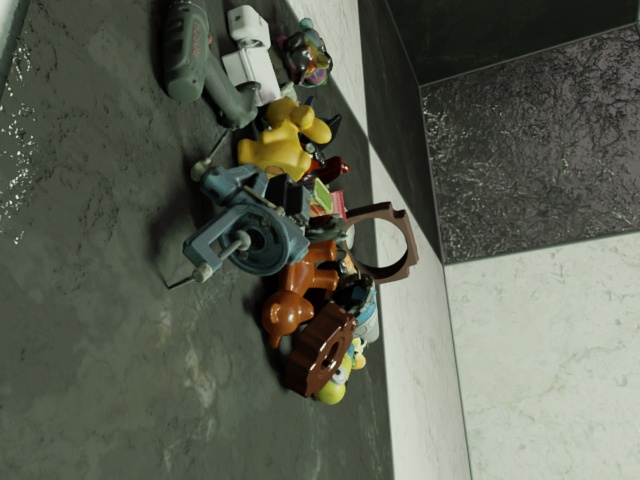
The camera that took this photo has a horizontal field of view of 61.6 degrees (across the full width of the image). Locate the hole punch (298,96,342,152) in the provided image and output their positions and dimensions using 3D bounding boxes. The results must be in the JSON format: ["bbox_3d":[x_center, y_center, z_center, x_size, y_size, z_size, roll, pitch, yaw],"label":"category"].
[{"bbox_3d":[-0.025,-0.250,1.229,0.092,0.142,0.116,40,63,4],"label":"hole punch"}]

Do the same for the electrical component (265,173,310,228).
[{"bbox_3d":[-0.081,-0.050,0.938,0.058,0.134,0.115,44,38,-53],"label":"electrical component"}]

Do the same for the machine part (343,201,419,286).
[{"bbox_3d":[0.145,0.011,1.401,0.087,0.202,0.200,-59,133,-66],"label":"machine part"}]

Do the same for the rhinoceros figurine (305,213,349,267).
[{"bbox_3d":[-0.002,-0.003,1.154,0.190,0.112,0.073,-43,117,-58],"label":"rhinoceros figurine"}]

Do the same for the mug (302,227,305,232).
[{"bbox_3d":[-0.066,-0.045,1.057,0.109,0.081,0.107,-56,140,-52],"label":"mug"}]

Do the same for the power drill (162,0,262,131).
[{"bbox_3d":[-0.179,-0.300,0.898,0.207,0.086,0.232,54,33,-55],"label":"power drill"}]

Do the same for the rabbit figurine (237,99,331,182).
[{"bbox_3d":[-0.069,-0.202,1.019,0.121,0.162,0.173,38,47,-45],"label":"rabbit figurine"}]

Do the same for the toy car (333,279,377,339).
[{"bbox_3d":[0.068,0.157,1.149,0.103,0.162,0.109,45,42,-19],"label":"toy car"}]

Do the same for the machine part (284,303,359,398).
[{"bbox_3d":[0.003,0.207,0.998,0.179,0.056,0.179,-47,154,-32],"label":"machine part"}]

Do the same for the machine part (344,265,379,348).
[{"bbox_3d":[0.104,0.171,1.337,0.079,0.079,0.242,-67,154,-57],"label":"machine part"}]

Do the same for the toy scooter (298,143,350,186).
[{"bbox_3d":[-0.014,-0.161,1.175,0.183,0.135,0.075,40,44,-57],"label":"toy scooter"}]

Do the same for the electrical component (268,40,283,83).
[{"bbox_3d":[-0.113,-0.390,1.176,0.078,0.045,0.102,5,69,-39],"label":"electrical component"}]

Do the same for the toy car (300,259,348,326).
[{"bbox_3d":[0.005,0.113,1.136,0.053,0.089,0.202,62,24,-27],"label":"toy car"}]

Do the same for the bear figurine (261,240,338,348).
[{"bbox_3d":[-0.036,0.097,0.987,0.196,0.132,0.120,-85,172,-52],"label":"bear figurine"}]

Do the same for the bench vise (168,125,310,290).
[{"bbox_3d":[-0.128,-0.023,0.784,0.223,0.129,0.241,50,35,-7],"label":"bench vise"}]

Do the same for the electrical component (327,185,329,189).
[{"bbox_3d":[0.000,-0.149,1.365,0.093,0.021,0.063,55,31,-49],"label":"electrical component"}]

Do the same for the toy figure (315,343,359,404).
[{"bbox_3d":[0.034,0.268,1.142,0.180,0.082,0.089,-64,140,-64],"label":"toy figure"}]

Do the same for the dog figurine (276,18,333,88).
[{"bbox_3d":[-0.027,-0.404,1.238,0.191,0.108,0.219,55,13,-40],"label":"dog figurine"}]

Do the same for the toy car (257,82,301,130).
[{"bbox_3d":[-0.084,-0.278,1.165,0.202,0.056,0.073,-76,148,-51],"label":"toy car"}]

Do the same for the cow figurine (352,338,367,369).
[{"bbox_3d":[0.066,0.220,1.279,0.098,0.068,0.167,-68,142,-66],"label":"cow figurine"}]
